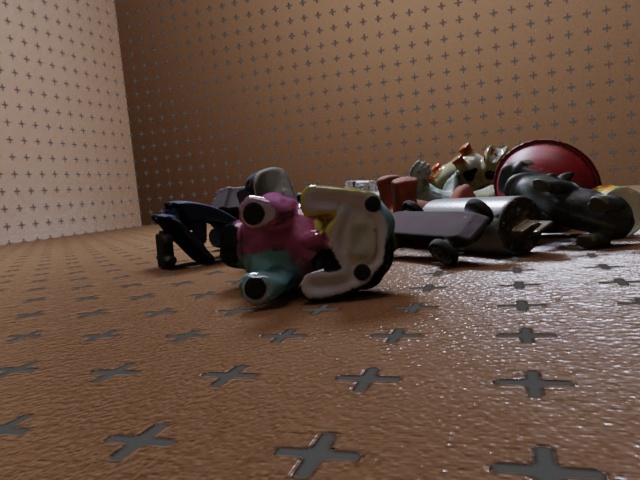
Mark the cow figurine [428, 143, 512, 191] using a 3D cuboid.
[{"bbox_3d":[0.328,-0.137,1.135,0.195,0.127,0.085,-33,19,52],"label":"cow figurine"}]

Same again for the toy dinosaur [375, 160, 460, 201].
[{"bbox_3d":[0.143,-0.059,1.101,0.405,0.131,0.192,-11,-14,23],"label":"toy dinosaur"}]

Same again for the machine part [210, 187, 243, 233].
[{"bbox_3d":[-0.124,-0.043,1.033,0.179,0.056,0.179,6,-27,3],"label":"machine part"}]

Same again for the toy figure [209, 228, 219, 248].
[{"bbox_3d":[-0.175,-0.012,1.200,0.064,0.057,0.154,42,29,27],"label":"toy figure"}]

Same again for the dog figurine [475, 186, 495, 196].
[{"bbox_3d":[0.379,-0.076,1.174,0.172,0.121,0.191,-39,15,18],"label":"dog figurine"}]

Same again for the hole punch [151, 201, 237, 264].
[{"bbox_3d":[-0.214,-0.030,0.925,0.092,0.115,0.142,-51,26,-16],"label":"hole punch"}]

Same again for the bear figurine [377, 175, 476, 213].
[{"bbox_3d":[0.211,-0.059,0.921,0.196,0.131,0.120,-12,11,-7],"label":"bear figurine"}]

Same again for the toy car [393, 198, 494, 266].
[{"bbox_3d":[0.145,-0.009,0.709,0.089,0.053,0.202,-43,21,-20],"label":"toy car"}]

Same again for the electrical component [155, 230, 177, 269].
[{"bbox_3d":[-0.262,0.015,0.908,0.021,0.063,0.094,-7,5,-28],"label":"electrical component"}]

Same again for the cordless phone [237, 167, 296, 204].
[{"bbox_3d":[-0.053,-0.034,0.760,0.089,0.146,0.184,-15,5,-15],"label":"cordless phone"}]

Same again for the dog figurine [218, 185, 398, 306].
[{"bbox_3d":[-0.023,0.001,0.596,0.192,0.108,0.219,-6,2,-3],"label":"dog figurine"}]

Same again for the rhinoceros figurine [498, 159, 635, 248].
[{"bbox_3d":[0.324,-0.058,0.729,0.112,0.073,0.191,-20,35,-33],"label":"rhinoceros figurine"}]

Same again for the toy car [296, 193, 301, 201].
[{"bbox_3d":[0.010,-0.065,1.244,0.103,0.109,0.162,-17,11,-12],"label":"toy car"}]

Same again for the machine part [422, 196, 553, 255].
[{"bbox_3d":[0.215,-0.022,0.743,0.079,0.079,0.243,-8,5,-26],"label":"machine part"}]
